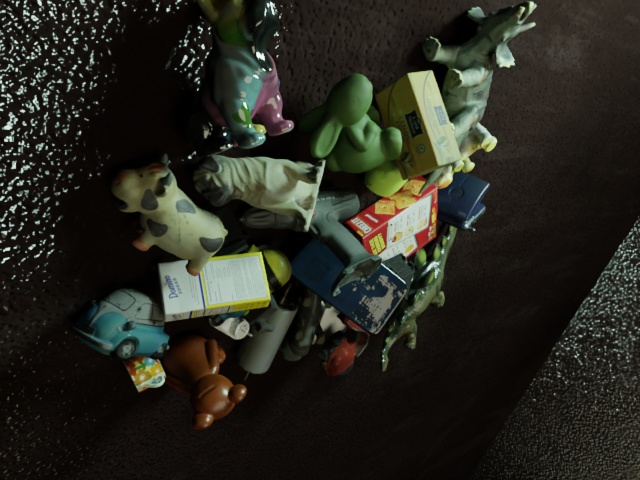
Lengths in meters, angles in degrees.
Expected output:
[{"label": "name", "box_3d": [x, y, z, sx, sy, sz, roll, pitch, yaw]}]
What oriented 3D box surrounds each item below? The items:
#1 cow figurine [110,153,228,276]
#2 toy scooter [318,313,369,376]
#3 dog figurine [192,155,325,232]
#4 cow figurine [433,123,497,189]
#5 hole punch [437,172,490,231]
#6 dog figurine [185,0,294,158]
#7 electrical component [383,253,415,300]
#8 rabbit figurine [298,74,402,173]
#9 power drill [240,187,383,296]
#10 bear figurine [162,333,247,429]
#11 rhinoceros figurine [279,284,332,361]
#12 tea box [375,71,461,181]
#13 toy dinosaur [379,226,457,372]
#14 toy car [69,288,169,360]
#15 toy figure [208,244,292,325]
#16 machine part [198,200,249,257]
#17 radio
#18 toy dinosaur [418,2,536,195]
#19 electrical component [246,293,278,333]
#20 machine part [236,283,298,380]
[{"label": "cow figurine", "box_3d": [-0.221, -0.040, 0.797, 0.127, 0.086, 0.194, -43, 130, 13]}, {"label": "toy scooter", "box_3d": [0.057, 0.221, 1.211, 0.184, 0.075, 0.135, -49, 143, -4]}, {"label": "dog figurine", "box_3d": [-0.097, -0.094, 0.872, 0.172, 0.191, 0.121, 38, 67, -88]}, {"label": "cow figurine", "box_3d": [0.295, -0.193, 1.179, 0.068, 0.098, 0.167, 2, 139, -51]}, {"label": "hole punch", "box_3d": [0.321, -0.095, 1.250, 0.116, 0.142, 0.092, -40, 146, -33]}, {"label": "dog figurine", "box_3d": [-0.125, -0.233, 0.721, 0.108, 0.192, 0.219, -31, 113, -47]}, {"label": "electrical component", "box_3d": [0.141, 0.105, 1.195, 0.134, 0.058, 0.114, -25, 138, -26]}, {"label": "rabbit figurine", "box_3d": [0.044, -0.202, 0.904, 0.159, 0.121, 0.170, -22, 145, -3]}, {"label": "power drill", "box_3d": [-0.002, -0.003, 0.956, 0.232, 0.207, 0.086, -20, 147, -33]}, {"label": "bear figurine", "box_3d": [-0.208, 0.264, 0.996, 0.120, 0.196, 0.131, -40, 143, -14]}, {"label": "rhinoceros figurine", "box_3d": [-0.040, 0.178, 1.161, 0.073, 0.112, 0.190, 7, 107, -29]}, {"label": "tea box", "box_3d": [0.174, -0.203, 0.965, 0.068, 0.169, 0.098, -17, 177, -33]}, {"label": "toy dinosaur", "box_3d": [0.255, 0.114, 1.353, 0.471, 0.105, 0.198, -61, 154, -15]}, {"label": "toy car", "box_3d": [-0.305, 0.131, 0.866, 0.161, 0.109, 0.103, 26, 85, -60]}, {"label": "toy figure", "box_3d": [-0.134, 0.086, 0.996, 0.180, 0.089, 0.082, -42, 165, -13]}, {"label": "machine part", "box_3d": [-0.167, -0.015, 0.918, 0.084, 0.039, 0.138, -23, 138, -15]}, {"label": "radio", "box_3d": [0.055, 0.073, 1.078, 0.229, 0.073, 0.131, 38, 90, -11]}, {"label": "toy dinosaur", "box_3d": [0.285, -0.286, 1.063, 0.192, 0.131, 0.404, -22, 142, -29]}, {"label": "electrical component", "box_3d": [-0.119, 0.132, 1.051, 0.078, 0.102, 0.045, -44, 147, 11]}, {"label": "machine part", "box_3d": [-0.111, 0.192, 1.123, 0.079, 0.079, 0.243, 4, 118, -46]}]
